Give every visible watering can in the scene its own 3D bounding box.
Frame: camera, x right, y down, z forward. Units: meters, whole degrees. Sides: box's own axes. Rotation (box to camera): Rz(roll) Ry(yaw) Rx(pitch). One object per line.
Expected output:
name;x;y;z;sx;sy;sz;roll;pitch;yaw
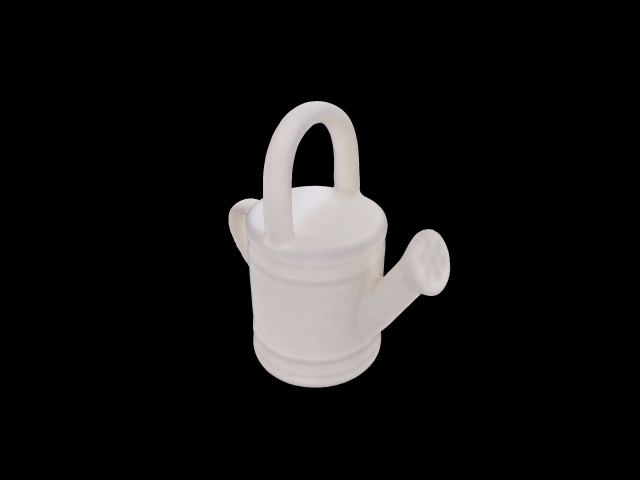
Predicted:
watering can;0.005;0.000;0.402;0.172;0.194;0.101;8;32;13
